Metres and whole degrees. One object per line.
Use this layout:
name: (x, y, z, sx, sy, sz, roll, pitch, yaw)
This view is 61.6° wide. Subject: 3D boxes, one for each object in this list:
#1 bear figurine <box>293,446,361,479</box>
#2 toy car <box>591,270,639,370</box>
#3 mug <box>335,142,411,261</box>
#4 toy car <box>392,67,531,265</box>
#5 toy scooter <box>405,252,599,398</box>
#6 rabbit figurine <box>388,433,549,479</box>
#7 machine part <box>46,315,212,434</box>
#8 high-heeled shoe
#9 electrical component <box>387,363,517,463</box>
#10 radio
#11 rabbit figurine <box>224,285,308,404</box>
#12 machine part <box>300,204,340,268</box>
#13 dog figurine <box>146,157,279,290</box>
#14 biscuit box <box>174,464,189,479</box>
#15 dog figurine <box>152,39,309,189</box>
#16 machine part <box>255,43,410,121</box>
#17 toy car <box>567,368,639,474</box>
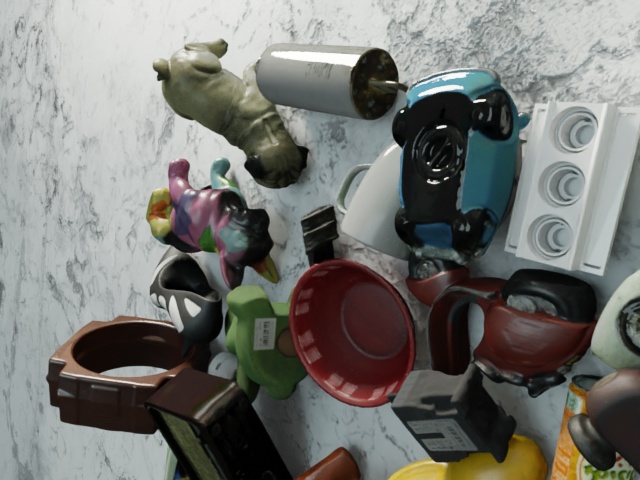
bear figurine: (0.026, 0.355, 0.587, 0.132, 0.120, 0.195, -31, 94, -2)
toy car: (0.254, 0.004, 0.360, 0.056, 0.073, 0.201, 37, 116, 39)
mug: (0.071, -0.047, 0.554, 0.110, 0.080, 0.107, 34, 103, 41)
toy car: (0.130, -0.060, 0.468, 0.109, 0.103, 0.161, 3, 92, 51)
toy scooter: (0.146, 0.083, 0.474, 0.184, 0.075, 0.135, 17, 104, 48)
rabbit figurine: (0.141, 0.250, 0.470, 0.162, 0.122, 0.173, 7, 78, 57)
machine part: (-0.277, 0.195, 0.801, 0.201, 0.201, 0.087, -80, -3, -73)
high-heeled shoe: (-0.192, 0.055, 0.790, 0.145, 0.086, 0.249, -60, 37, 37)
electrical component: (0.101, 0.153, 0.475, 0.119, 0.048, 0.074, -21, 110, 46)
radio: (-0.114, 0.277, 0.677, 0.131, 0.073, 0.229, -4, 118, 45)
rabbit figurine: (-0.067, 0.128, 0.693, 0.170, 0.121, 0.159, 3, 100, 64)
machine part: (-0.001, -0.002, 0.608, 0.139, 0.039, 0.084, 97, 172, -81)
dog figurine: (-0.149, -0.006, 0.761, 0.191, 0.108, 0.219, -51, 58, 32)
biscuit box: (-0.193, 0.377, 0.836, 0.063, 0.059, 0.202, 33, 113, 42)
dog figurine: (-0.115, -0.153, 0.684, 0.191, 0.172, 0.121, 64, 142, 34)
machine part: (0.003, -0.185, 0.619, 0.244, 0.079, 0.079, 24, 107, 44)
toy car: (0.258, 0.165, 0.346, 0.202, 0.053, 0.089, 45, 119, 7)
